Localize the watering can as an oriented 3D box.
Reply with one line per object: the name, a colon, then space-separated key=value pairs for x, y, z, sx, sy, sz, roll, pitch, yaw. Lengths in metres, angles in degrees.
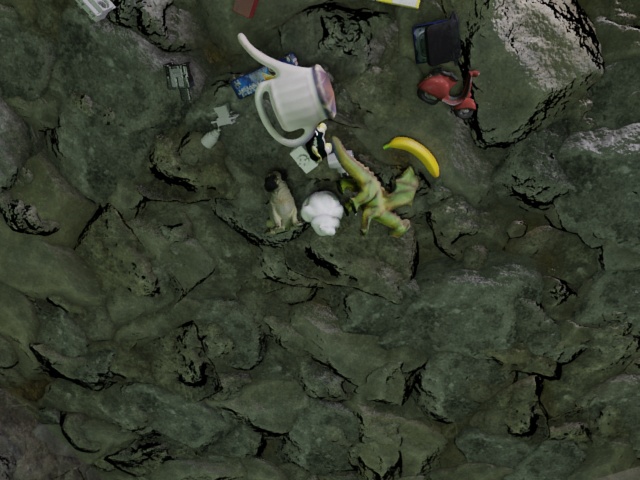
watering can: x=-0.084 y=-0.429 z=1.438 sx=0.224 sy=0.106 sz=0.342 roll=-15 pitch=114 yaw=12

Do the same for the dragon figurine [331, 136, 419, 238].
dragon figurine: x=0.188 y=-0.164 z=1.606 sx=0.243 sy=0.124 sz=0.402 roll=-21 pitch=119 yaw=-9

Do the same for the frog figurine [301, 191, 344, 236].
frog figurine: x=0.005 y=-0.082 z=1.627 sx=0.137 sy=0.162 sz=0.120 roll=6 pitch=116 yaw=4
